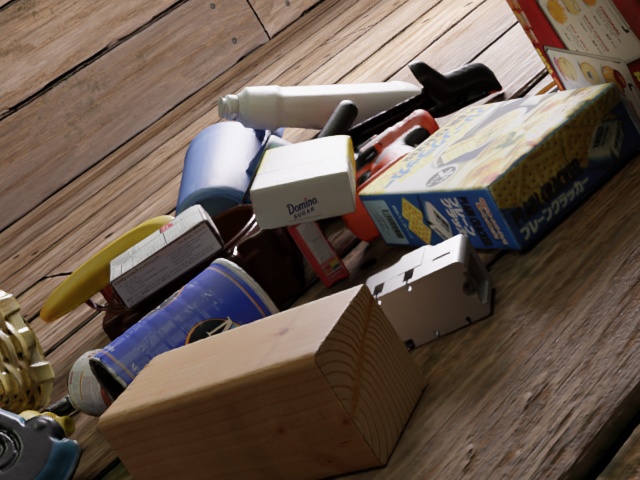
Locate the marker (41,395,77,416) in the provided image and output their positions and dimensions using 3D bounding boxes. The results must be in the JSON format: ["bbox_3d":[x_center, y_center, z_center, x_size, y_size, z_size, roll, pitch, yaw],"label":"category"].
[{"bbox_3d":[-0.298,0.194,1.129,0.121,0.020,0.020,-31,16,5],"label":"marker"}]

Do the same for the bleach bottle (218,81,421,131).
[{"bbox_3d":[-0.004,-0.165,1.330,0.250,0.068,0.103,-2,12,-18],"label":"bleach bottle"}]

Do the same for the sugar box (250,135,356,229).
[{"bbox_3d":[-0.012,-0.058,1.036,0.093,0.048,0.176,-11,18,6],"label":"sugar box"}]

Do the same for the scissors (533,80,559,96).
[{"bbox_3d":[0.218,-0.124,1.105,0.201,0.016,0.096,-40,18,-25],"label":"scissors"}]

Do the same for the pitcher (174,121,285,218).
[{"bbox_3d":[-0.112,-0.063,1.342,0.145,0.149,0.243,-4,22,1],"label":"pitcher"}]

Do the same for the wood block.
[{"bbox_3d":[-0.044,0.115,0.750,0.206,0.090,0.090,-21,18,35],"label":"wood block"}]

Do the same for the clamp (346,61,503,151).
[{"bbox_3d":[0.139,-0.171,1.233,0.209,0.036,0.165,-20,-14,-30],"label":"clamp"}]

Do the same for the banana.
[{"bbox_3d":[-0.218,0.023,1.143,0.198,0.037,0.069,-31,13,17],"label":"banana"}]

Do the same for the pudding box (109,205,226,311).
[{"bbox_3d":[-0.150,0.016,1.035,0.113,0.039,0.090,-35,16,-2],"label":"pudding box"}]

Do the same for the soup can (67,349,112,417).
[{"bbox_3d":[-0.186,0.135,1.002,0.068,0.068,0.102,-43,19,-32],"label":"soup can"}]

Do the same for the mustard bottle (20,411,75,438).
[{"bbox_3d":[-0.314,0.211,1.035,0.192,0.058,0.096,-25,6,23],"label":"mustard bottle"}]

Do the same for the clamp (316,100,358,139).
[{"bbox_3d":[-0.016,-0.074,1.200,0.120,0.039,0.171,-53,7,48],"label":"clamp"}]

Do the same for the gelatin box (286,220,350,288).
[{"bbox_3d":[-0.007,0.001,1.053,0.030,0.073,0.089,-32,15,-1],"label":"gelatin box"}]

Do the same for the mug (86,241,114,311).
[{"bbox_3d":[-0.252,0.051,1.355,0.117,0.081,0.093,-29,16,12],"label":"mug"}]

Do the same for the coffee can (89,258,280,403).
[{"bbox_3d":[-0.108,0.097,0.903,0.140,0.103,0.103,-39,17,-22],"label":"coffee can"}]

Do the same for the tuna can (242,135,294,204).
[{"bbox_3d":[-0.057,-0.074,1.198,0.086,0.033,0.086,-157,91,-86],"label":"tuna can"}]

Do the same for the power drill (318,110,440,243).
[{"bbox_3d":[0.056,-0.061,1.146,0.184,0.057,0.187,-38,16,11],"label":"power drill"}]

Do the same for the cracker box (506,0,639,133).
[{"bbox_3d":[0.256,-0.169,0.894,0.072,0.164,0.214,-36,16,-7],"label":"cracker box"}]
